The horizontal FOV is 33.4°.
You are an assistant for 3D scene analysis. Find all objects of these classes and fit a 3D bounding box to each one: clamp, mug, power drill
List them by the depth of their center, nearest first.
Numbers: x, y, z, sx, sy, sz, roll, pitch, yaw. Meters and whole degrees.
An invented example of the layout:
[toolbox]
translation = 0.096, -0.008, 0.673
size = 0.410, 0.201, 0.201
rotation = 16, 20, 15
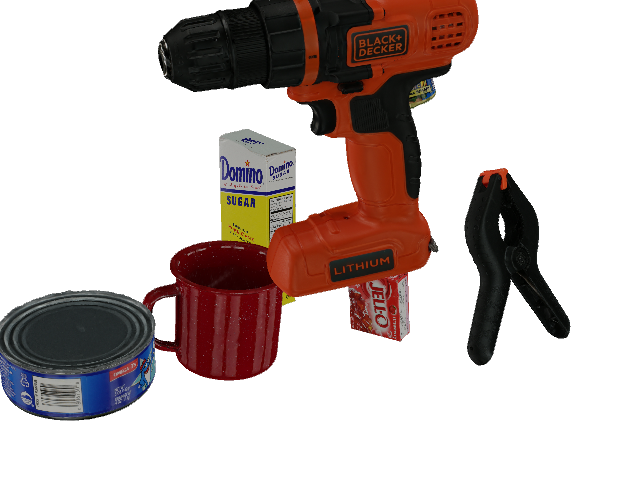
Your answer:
[power drill]
translation = 0.002, -0.058, 0.632
size = 0.184, 0.188, 0.057
rotation = -11, 37, -14
[mug]
translation = -0.083, 0.057, 0.827
size = 0.117, 0.081, 0.093
rotation = -7, 27, -26
[clamp]
translation = 0.160, 0.025, 0.946
size = 0.120, 0.171, 0.039
rotation = -23, 7, -40

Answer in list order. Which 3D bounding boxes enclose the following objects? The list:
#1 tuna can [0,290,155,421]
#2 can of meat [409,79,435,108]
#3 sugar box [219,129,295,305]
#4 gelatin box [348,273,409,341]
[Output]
[tuna can]
translation = -0.134, 0.062, 0.590
size = 0.086, 0.034, 0.086
rotation = 1, 26, -1
[can of meat]
translation = 0.045, -0.155, 0.933
size = 0.102, 0.084, 0.057
rotation = -13, 28, 9
[sugar box]
translation = -0.068, -0.023, 1.146
size = 0.048, 0.176, 0.093
rotation = -18, 28, -33
[gelatin box]
translation = 0.073, 0.076, 1.339
size = 0.073, 0.089, 0.030
rotation = 12, 31, 31
